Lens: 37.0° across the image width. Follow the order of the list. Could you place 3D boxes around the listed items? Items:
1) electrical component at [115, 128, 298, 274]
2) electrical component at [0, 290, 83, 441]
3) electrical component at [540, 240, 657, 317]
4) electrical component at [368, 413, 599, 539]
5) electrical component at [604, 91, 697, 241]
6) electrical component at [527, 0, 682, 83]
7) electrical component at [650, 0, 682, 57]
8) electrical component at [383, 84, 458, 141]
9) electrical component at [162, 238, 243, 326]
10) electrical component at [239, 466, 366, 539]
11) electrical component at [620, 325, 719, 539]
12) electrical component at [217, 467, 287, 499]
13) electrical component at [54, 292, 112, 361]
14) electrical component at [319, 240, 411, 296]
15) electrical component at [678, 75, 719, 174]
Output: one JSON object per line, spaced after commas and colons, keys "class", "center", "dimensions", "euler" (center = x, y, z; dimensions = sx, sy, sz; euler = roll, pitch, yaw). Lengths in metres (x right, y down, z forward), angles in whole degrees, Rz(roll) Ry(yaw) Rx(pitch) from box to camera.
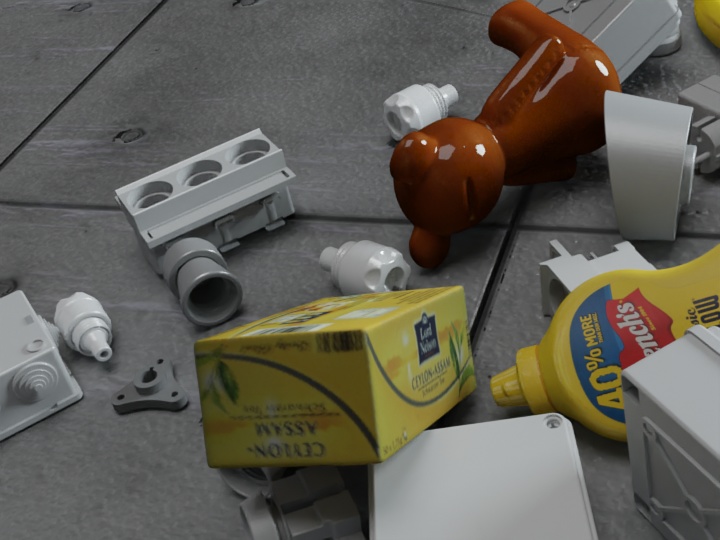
{"class": "electrical component", "center": [-0.116, -0.051, 0.826], "dimensions": [0.121, 0.063, 0.079], "euler": [-26, 39, -16]}
{"class": "electrical component", "center": [-0.249, 0.067, 0.727], "dimensions": [0.100, 0.048, 0.100], "euler": [-28, 40, -18]}
{"class": "electrical component", "center": [0.153, 0.014, 0.678], "dimensions": [0.064, 0.042, 0.081], "euler": [-19, 38, -10]}
{"class": "electrical component", "center": [0.061, 0.134, 0.540], "dimensions": [0.109, 0.056, 0.108], "euler": [-9, 38, 6]}
{"class": "electrical component", "center": [0.192, -0.069, 0.726], "dimensions": [0.064, 0.099, 0.099], "euler": [8, 42, 17]}
{"class": "electrical component", "center": [0.191, -0.205, 0.901], "dimensions": [0.108, 0.056, 0.108], "euler": [-45, 39, 6]}
{"class": "electrical component", "center": [0.259, -0.215, 0.936], "dimensions": [0.040, 0.046, 0.040], "euler": [-9, 38, 7]}
{"class": "electrical component", "center": [0.053, -0.135, 0.899], "dimensions": [0.062, 0.043, 0.043], "euler": [-30, 40, -22]}
{"class": "electrical component", "center": [-0.113, 0.007, 0.765], "dimensions": [0.045, 0.045, 0.055], "euler": [-24, 38, -14]}
{"class": "electrical component", "center": [-0.032, 0.137, 0.576], "dimensions": [0.055, 0.048, 0.066], "euler": [-15, 37, -14]}
{"class": "electrical component", "center": [0.179, 0.100, 0.506], "dimensions": [0.056, 0.108, 0.108], "euler": [-27, 39, -13]}
{"class": "electrical component", "center": [-0.056, 0.105, 0.629], "dimensions": [0.040, 0.040, 0.046], "euler": [10, 37, 27]}
{"class": "electrical component", "center": [-0.190, 0.043, 0.752], "dimensions": [0.035, 0.035, 0.061], "euler": [-28, 42, -19]}
{"class": "electrical component", "center": [0.000, 0.000, 0.742], "dimensions": [0.062, 0.043, 0.043], "euler": [20, 48, 37]}
{"class": "electrical component", "center": [0.260, -0.094, 0.780], "dimensions": [0.076, 0.047, 0.083], "euler": [-27, 39, -17]}
